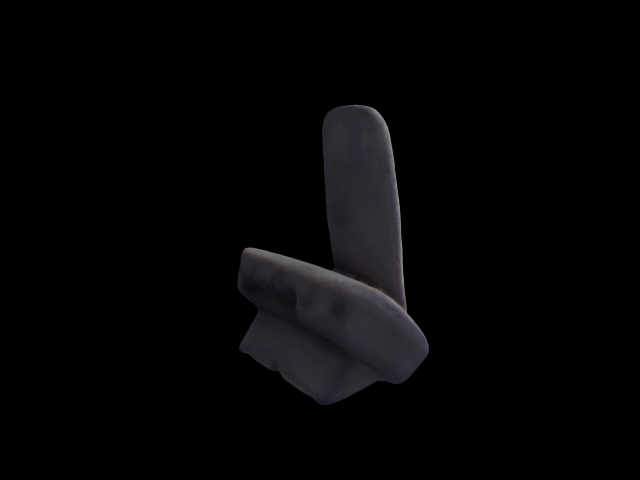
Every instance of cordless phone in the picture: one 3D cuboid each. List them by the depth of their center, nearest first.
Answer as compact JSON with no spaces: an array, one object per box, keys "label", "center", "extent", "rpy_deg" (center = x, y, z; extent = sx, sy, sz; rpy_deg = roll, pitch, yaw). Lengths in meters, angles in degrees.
[{"label":"cordless phone","center":[0.004,0.001,0.400],"extent":[0.094,0.185,0.147],"rpy_deg":[-11,16,-41]}]
